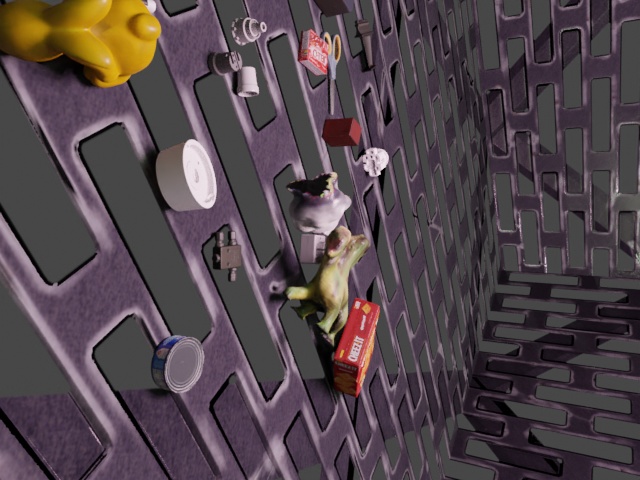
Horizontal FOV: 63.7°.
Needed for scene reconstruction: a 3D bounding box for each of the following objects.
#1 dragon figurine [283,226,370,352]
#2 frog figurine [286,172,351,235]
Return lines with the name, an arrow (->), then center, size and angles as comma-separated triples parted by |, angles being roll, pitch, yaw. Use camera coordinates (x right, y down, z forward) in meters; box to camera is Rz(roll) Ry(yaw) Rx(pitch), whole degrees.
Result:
dragon figurine -> 0.049, 0.100, 1.151 | 0.245, 0.123, 0.402 | -53, 156, -15
frog figurine -> 0.003, -0.057, 1.142 | 0.138, 0.124, 0.156 | -30, 133, -19
